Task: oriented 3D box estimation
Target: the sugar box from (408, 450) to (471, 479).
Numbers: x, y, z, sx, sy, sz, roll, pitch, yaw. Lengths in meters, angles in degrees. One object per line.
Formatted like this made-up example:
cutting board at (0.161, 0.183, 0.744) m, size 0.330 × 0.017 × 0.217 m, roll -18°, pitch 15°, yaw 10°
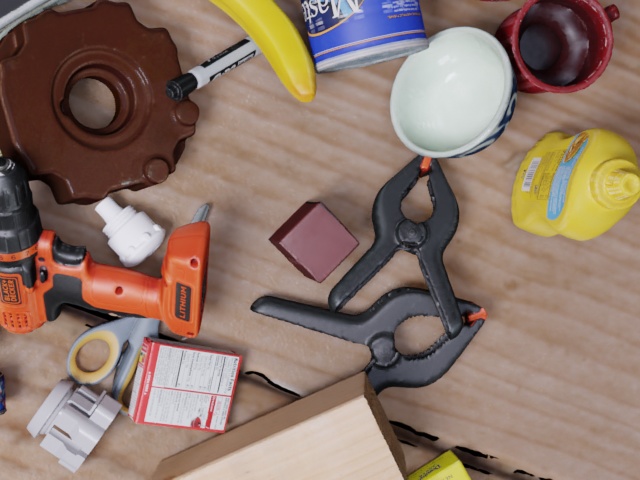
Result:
sugar box at (0.130, 0.297, 0.997) m, size 0.093 × 0.048 × 0.176 m, roll -31°, pitch 95°, yaw -4°

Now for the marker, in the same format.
marker at (-0.090, -0.150, 0.922) m, size 0.120 × 0.020 × 0.020 m, roll -39°, pitch 99°, yaw -42°

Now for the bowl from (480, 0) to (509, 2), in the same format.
bowl at (0.148, -0.292, 0.965) m, size 0.162 × 0.055 × 0.162 m, roll 0°, pitch 93°, yaw -8°

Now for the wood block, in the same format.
wood block at (-0.036, 0.204, 0.926) m, size 0.206 × 0.091 × 0.090 m, roll -25°, pitch 96°, yaw 5°

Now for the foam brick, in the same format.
foam brick at (-0.006, 0.001, 0.947) m, size 0.051 × 0.078 × 0.053 m, roll -45°, pitch 98°, yaw -6°

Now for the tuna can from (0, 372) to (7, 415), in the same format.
tuna can at (-0.311, 0.133, 0.906) m, size 0.086 × 0.086 × 0.034 m, roll -2°, pitch 92°, yaw -8°

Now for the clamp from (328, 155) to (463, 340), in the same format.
clamp at (0.071, 0.002, 0.962) m, size 0.120 × 0.039 × 0.171 m, roll 6°, pitch 72°, yaw -5°

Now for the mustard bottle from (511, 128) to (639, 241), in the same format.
mustard bottle at (0.226, -0.048, 0.919) m, size 0.058 × 0.192 × 0.096 m, roll 22°, pitch 89°, yaw -9°

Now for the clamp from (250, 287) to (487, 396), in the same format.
clamp at (0.054, 0.111, 0.982) m, size 0.210 × 0.036 × 0.164 m, roll -13°, pitch 96°, yaw -4°

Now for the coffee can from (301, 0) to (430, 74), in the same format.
coffee can at (0.031, -0.225, 0.927) m, size 0.102 × 0.103 × 0.140 m, roll -13°, pitch 94°, yaw -7°

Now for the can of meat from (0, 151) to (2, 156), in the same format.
can of meat at (-0.317, -0.100, 0.909) m, size 0.102 × 0.057 × 0.084 m, roll -17°, pitch 98°, yaw -7°

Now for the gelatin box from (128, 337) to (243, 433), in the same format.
gelatin box at (-0.120, 0.130, 0.952) m, size 0.089 × 0.030 × 0.073 m, roll 12°, pitch 91°, yaw -26°

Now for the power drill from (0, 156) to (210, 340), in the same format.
power drill at (-0.186, 0.013, 0.880) m, size 0.187 × 0.057 × 0.184 m, roll 7°, pitch 136°, yaw 0°

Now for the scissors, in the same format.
scissors at (-0.166, 0.056, 0.958) m, size 0.096 × 0.016 × 0.202 m, roll 12°, pitch 91°, yaw -9°

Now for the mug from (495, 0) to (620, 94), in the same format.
mug at (0.216, -0.182, 0.967) m, size 0.117 × 0.081 × 0.093 m, roll -31°, pitch 97°, yaw -6°

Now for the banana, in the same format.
banana at (-0.069, -0.196, 0.931) m, size 0.198 × 0.037 × 0.069 m, roll 39°, pitch 58°, yaw 4°
